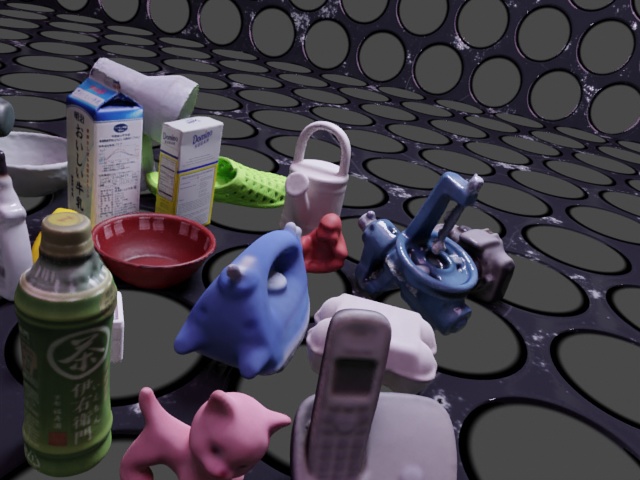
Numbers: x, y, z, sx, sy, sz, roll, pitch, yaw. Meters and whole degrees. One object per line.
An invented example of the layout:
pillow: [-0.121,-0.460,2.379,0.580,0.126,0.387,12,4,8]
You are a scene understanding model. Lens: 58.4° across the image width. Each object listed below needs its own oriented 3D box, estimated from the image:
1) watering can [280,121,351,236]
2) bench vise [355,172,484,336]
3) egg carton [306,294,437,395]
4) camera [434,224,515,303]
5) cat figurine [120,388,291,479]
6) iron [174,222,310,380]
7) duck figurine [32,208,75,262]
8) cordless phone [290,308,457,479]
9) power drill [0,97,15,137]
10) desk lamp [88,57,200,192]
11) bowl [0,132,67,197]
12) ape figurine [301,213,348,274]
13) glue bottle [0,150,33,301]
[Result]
watering can: [-0.004,-0.097,0.945,0.101,0.194,0.173,10,25,-3]
bench vise: [0.129,-0.003,0.776,0.206,0.220,0.122,24,28,24]
egg carton: [0.061,0.121,0.665,0.150,0.069,0.107,14,25,5]
camera: [0.207,0.030,0.882,0.137,0.101,0.142,-11,33,-39]
cat figurine: [-0.094,0.158,0.464,0.127,0.118,0.067,17,26,12]
iron: [-0.063,0.047,0.681,0.118,0.141,0.259,17,26,12]
duck figurine: [-0.326,0.000,0.732,0.104,0.086,0.078,30,31,34]
cordless phone: [0.054,0.144,0.477,0.148,0.185,0.094,4,26,-16]
power drill: [-0.547,-0.142,0.789,0.230,0.208,0.075,6,26,-12]
desk lamp: [-0.320,-0.195,0.990,0.203,0.213,0.118,11,25,-2]
bowl: [-0.468,-0.114,0.921,0.167,0.075,0.167,10,25,-4]
ape figurine: [0.008,0.003,0.862,0.077,0.092,0.076,23,28,23]
glue bottle: [-0.361,-0.019,0.653,0.078,0.173,0.037,25,28,26]
